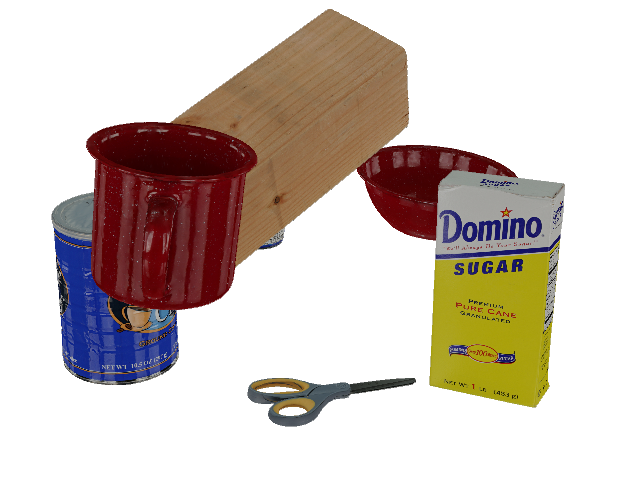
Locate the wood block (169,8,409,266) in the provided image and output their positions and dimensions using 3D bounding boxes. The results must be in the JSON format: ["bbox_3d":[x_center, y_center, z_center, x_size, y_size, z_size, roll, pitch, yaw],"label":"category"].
[{"bbox_3d":[-0.029,-0.087,0.866,0.090,0.091,0.205,35,61,30],"label":"wood block"}]

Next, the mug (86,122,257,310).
[{"bbox_3d":[-0.085,-0.009,0.586,0.093,0.081,0.117,5,23,-7],"label":"mug"}]

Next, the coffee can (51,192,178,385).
[{"bbox_3d":[-0.176,0.039,0.926,0.103,0.140,0.103,1,23,-1],"label":"coffee can"}]

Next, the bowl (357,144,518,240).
[{"bbox_3d":[0.114,-0.043,1.060,0.162,0.055,0.162,4,24,-2],"label":"bowl"}]

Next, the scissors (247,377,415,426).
[{"bbox_3d":[0.019,0.179,1.203,0.201,0.016,0.096,2,23,-9],"label":"scissors"}]

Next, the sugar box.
[{"bbox_3d":[0.138,0.038,0.845,0.093,0.176,0.048,8,23,24],"label":"sugar box"}]

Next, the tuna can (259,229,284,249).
[{"bbox_3d":[-0.079,-0.021,1.132,0.086,0.034,0.086,8,20,-3],"label":"tuna can"}]
